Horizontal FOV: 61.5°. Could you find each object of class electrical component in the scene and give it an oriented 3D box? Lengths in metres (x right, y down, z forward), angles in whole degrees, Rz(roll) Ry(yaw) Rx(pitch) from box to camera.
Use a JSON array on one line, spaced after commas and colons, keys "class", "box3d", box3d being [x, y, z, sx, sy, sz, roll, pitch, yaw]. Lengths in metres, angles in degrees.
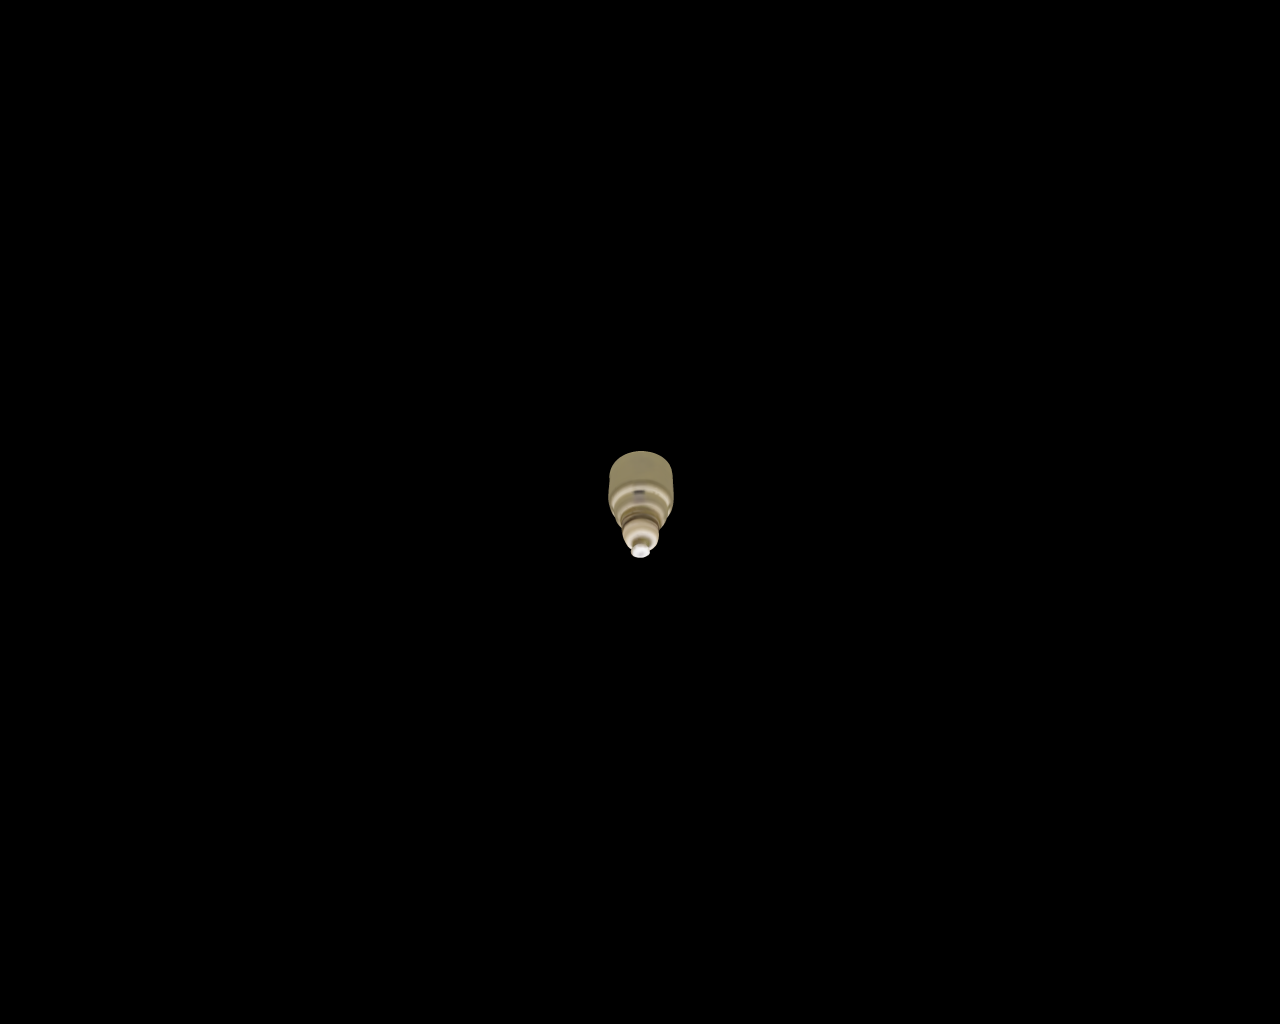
[{"class": "electrical component", "box3d": [0.001, -0.003, 0.650, 0.040, 0.040, 0.078, 0, 45, 0]}]
